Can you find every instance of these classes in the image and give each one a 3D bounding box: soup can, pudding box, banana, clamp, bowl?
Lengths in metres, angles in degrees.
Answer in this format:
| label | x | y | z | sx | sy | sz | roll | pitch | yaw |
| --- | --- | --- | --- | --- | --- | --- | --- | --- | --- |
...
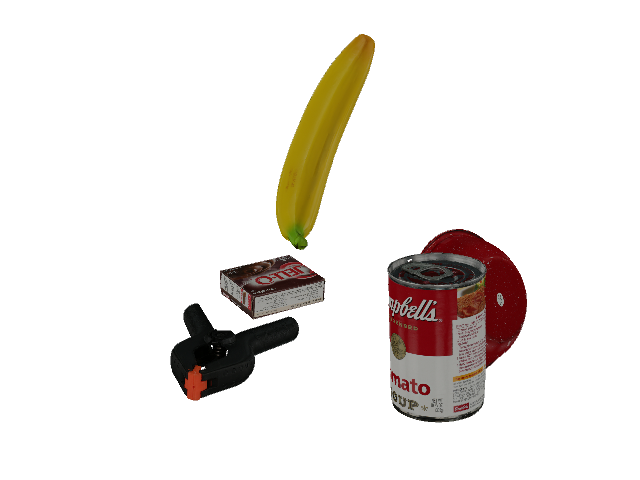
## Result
| label | x | y | z | sx | sy | sz | roll | pitch | yaw |
| --- | --- | --- | --- | --- | --- | --- | --- | --- | --- |
| soup can | 0.082 | 0.067 | 0.748 | 0.068 | 0.102 | 0.068 | -2 | 18 | 0 |
| pudding box | -0.064 | 0.060 | 1.412 | 0.113 | 0.039 | 0.090 | -15 | 27 | -30 |
| banana | 0.001 | -0.076 | 0.881 | 0.037 | 0.197 | 0.070 | 27 | -21 | -30 |
| clamp | -0.104 | 0.102 | 1.033 | 0.120 | 0.039 | 0.171 | 5 | 16 | 21 |
| bowl | 0.173 | 0.065 | 1.152 | 0.161 | 0.162 | 0.055 | 0 | -6 | -40 |
